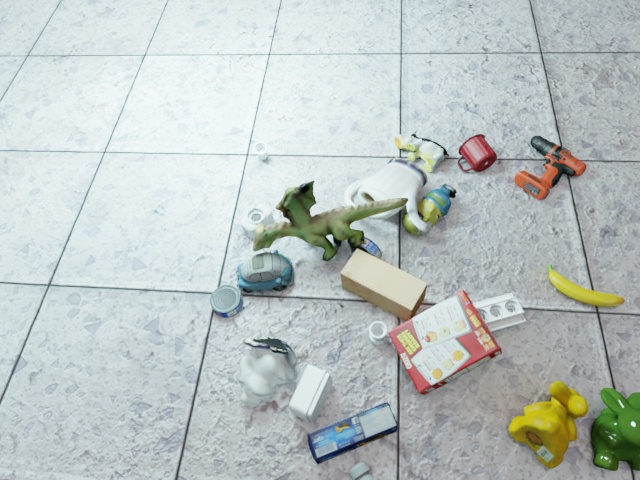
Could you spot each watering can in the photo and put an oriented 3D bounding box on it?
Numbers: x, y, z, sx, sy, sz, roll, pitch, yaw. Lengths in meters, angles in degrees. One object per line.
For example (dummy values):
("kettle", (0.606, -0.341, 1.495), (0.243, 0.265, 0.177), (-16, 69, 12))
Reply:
("watering can", (0.223, -0.128, 1.464), (0.227, 0.102, 0.351), (-43, 39, -21))

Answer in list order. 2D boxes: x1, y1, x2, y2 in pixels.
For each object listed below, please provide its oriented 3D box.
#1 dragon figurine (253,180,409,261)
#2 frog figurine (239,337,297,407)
("dragon figurine", (0.004, -0.067, 1.333), (0.407, 0.239, 0.125), (-30, 51, 17))
("frog figurine", (-0.131, 0.324, 1.258), (0.137, 0.123, 0.159), (10, 95, 2))
